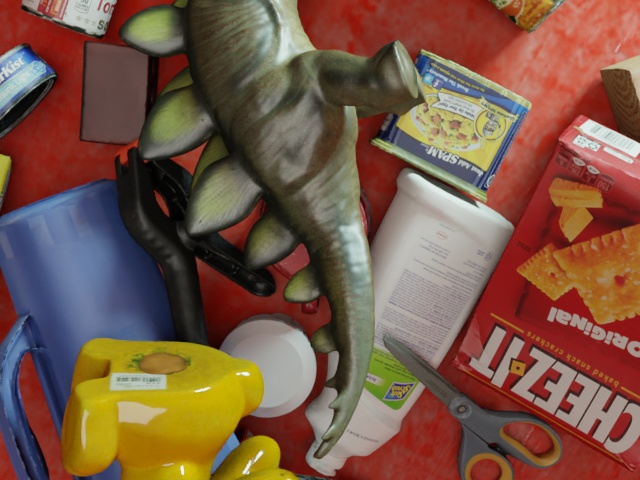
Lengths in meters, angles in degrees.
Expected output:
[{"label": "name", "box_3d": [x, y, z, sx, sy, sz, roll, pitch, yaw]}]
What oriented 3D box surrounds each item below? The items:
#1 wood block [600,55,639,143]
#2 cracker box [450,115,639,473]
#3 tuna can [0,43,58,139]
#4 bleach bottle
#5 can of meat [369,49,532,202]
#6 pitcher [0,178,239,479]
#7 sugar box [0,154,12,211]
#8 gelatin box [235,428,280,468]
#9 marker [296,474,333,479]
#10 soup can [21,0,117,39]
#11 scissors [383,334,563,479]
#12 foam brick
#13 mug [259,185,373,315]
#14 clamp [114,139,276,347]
[{"label": "wood block", "box_3d": [0.331, -0.123, 0.803, 0.206, 0.090, 0.091, -20, 98, 4]}, {"label": "cracker box", "box_3d": [0.212, 0.042, 0.785, 0.164, 0.072, 0.214, 30, 121, 16]}, {"label": "tuna can", "box_3d": [-0.244, -0.110, 0.824, 0.086, 0.086, 0.033, -44, 97, 7]}, {"label": "bleach bottle", "box_3d": [0.052, 0.075, 0.853, 0.102, 0.068, 0.251, 25, 101, -17]}, {"label": "can of meat", "box_3d": [0.102, -0.090, 0.832, 0.102, 0.057, 0.084, 27, 97, -3]}, {"label": "pitcher", "box_3d": [-0.172, 0.084, 0.827, 0.145, 0.149, 0.243, -20, 95, 6]}, {"label": "sugar box", "box_3d": [-0.307, 0.010, 0.826, 0.093, 0.048, 0.176, 14, 72, -11]}, {"label": "gelatin box", "box_3d": [-0.049, 0.205, 0.874, 0.030, 0.073, 0.089, -37, 97, 7]}, {"label": "marker", "box_3d": [0.006, 0.203, 0.867, 0.120, 0.020, 0.020, 18, 101, -41]}, {"label": "soup can", "box_3d": [-0.181, -0.213, 0.814, 0.068, 0.068, 0.102, 21, 99, -2]}, {"label": "scissors", "box_3d": [0.107, 0.151, 0.860, 0.201, 0.016, 0.096, 27, 110, -22]}, {"label": "foam brick", "box_3d": [-0.156, -0.115, 0.837, 0.051, 0.053, 0.078, 5, 100, 1]}, {"label": "mug", "box_3d": [-0.005, 0.001, 0.836, 0.093, 0.081, 0.117, 6, 99, 1]}, {"label": "clamp", "box_3d": [-0.108, 0.007, 0.816, 0.039, 0.120, 0.171, -28, 108, 32]}]
